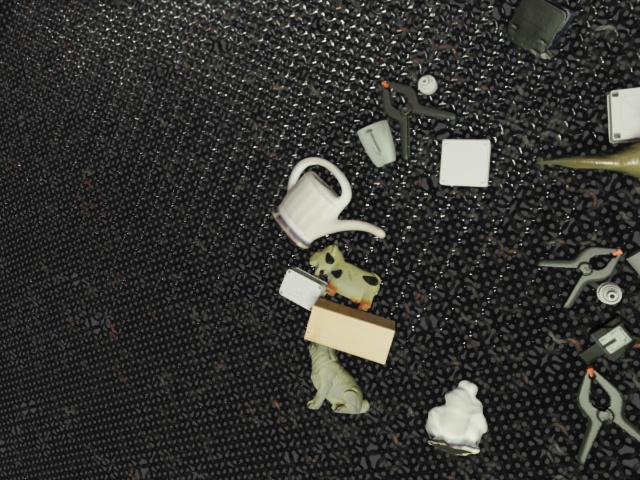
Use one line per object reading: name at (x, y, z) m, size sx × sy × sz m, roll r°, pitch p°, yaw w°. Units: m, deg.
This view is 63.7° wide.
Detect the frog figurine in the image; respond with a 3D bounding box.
frog figurine at (0.325, 0.418, 1.222) m, size 0.137 × 0.120 × 0.163 m, roll -5°, pitch 52°, yaw 31°

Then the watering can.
watering can at (0.004, -0.067, 1.329) m, size 0.222 × 0.103 × 0.354 m, roll -47°, pitch 55°, yaw 15°
